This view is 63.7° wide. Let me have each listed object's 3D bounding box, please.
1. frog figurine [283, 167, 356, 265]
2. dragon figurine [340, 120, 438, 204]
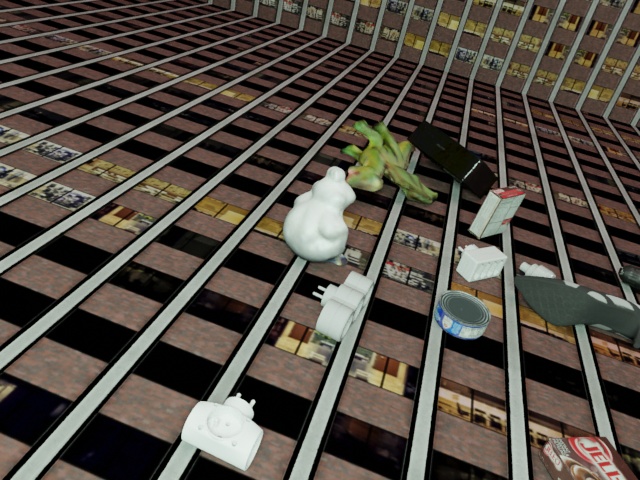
[{"bbox_3d":[0.003,-0.045,0.897,0.123,0.156,0.140,-2,35,-22],"label":"frog figurine"},{"bbox_3d":[0.188,-0.170,1.249,0.412,0.120,0.246,-8,54,-46],"label":"dragon figurine"}]
